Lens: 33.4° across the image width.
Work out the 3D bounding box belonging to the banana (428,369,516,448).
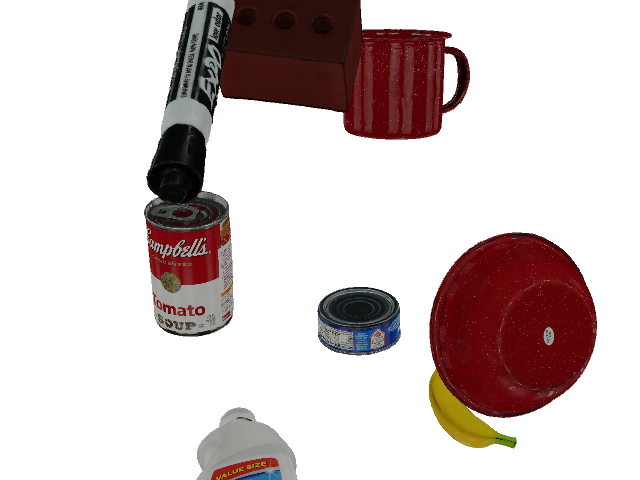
[{"bbox_3d":[0.165,0.197,1.277,0.069,0.037,0.198,10,21,-18],"label":"banana"}]

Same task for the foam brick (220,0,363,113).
[{"bbox_3d":[-0.018,-0.113,0.616,0.078,0.053,0.051,8,-24,9],"label":"foam brick"}]

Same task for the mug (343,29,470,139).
[{"bbox_3d":[0.070,-0.130,0.878,0.117,0.081,0.093,-7,17,-25],"label":"mug"}]

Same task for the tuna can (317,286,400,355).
[{"bbox_3d":[0.040,0.081,1.095,0.086,0.034,0.086,-2,26,1],"label":"tuna can"}]

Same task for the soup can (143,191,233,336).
[{"bbox_3d":[-0.107,0.019,0.875,0.068,0.102,0.068,0,29,0],"label":"soup can"}]

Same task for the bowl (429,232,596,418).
[{"bbox_3d":[0.175,0.076,0.895,0.161,0.162,0.055,0,5,-22],"label":"bowl"}]

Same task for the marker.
[{"bbox_3d":[-0.046,-0.056,0.393,0.020,0.020,0.121,0,43,2],"label":"marker"}]

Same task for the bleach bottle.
[{"bbox_3d":[-0.060,0.210,0.767,0.102,0.068,0.251,-6,30,-5],"label":"bleach bottle"}]
